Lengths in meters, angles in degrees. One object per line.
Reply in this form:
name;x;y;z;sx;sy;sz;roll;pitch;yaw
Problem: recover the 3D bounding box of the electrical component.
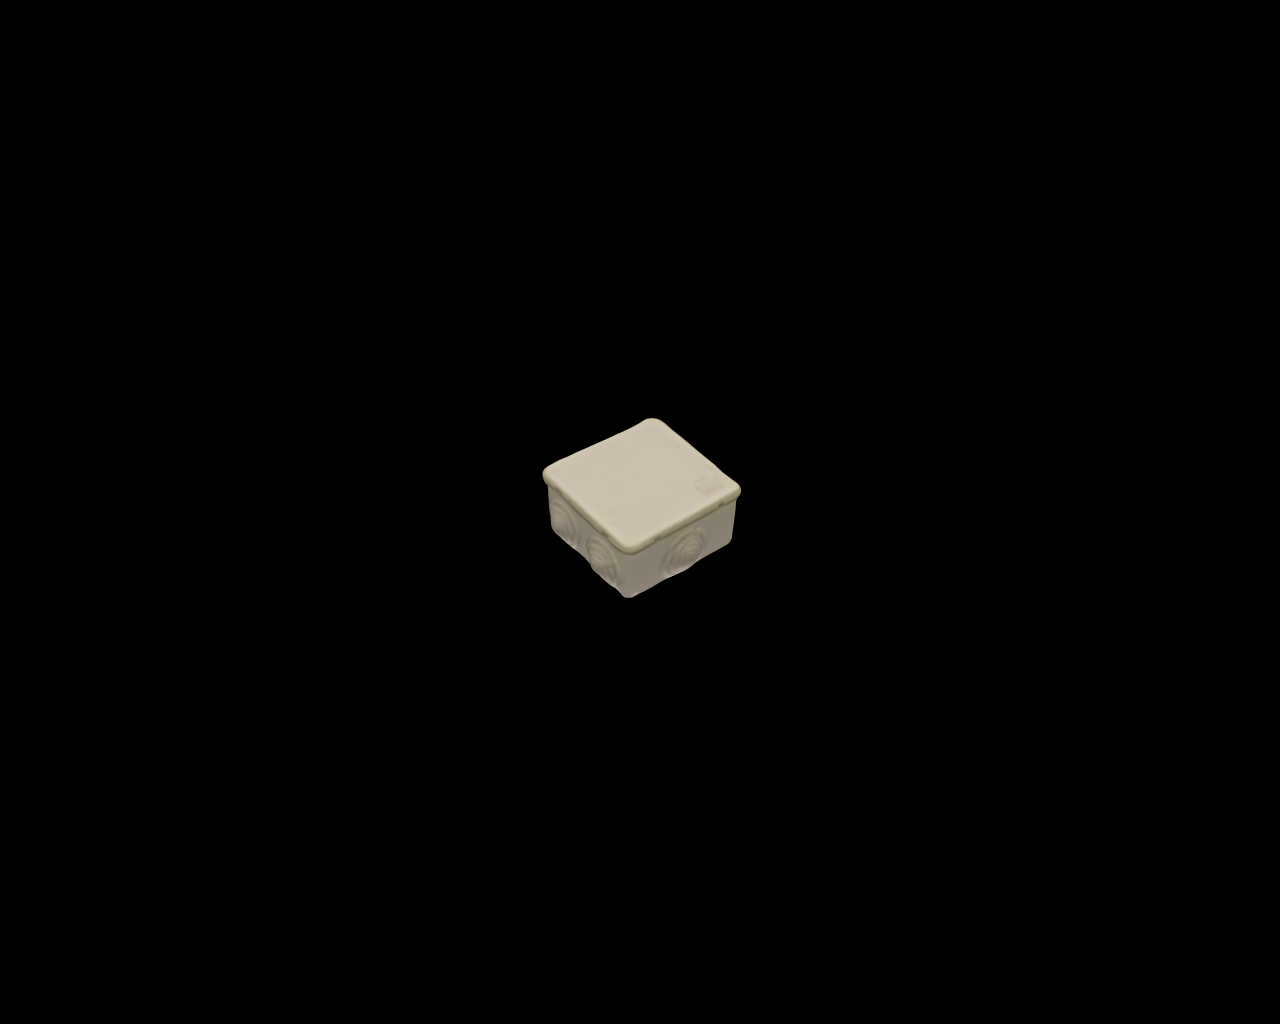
electrical component;0.001;-0.003;0.650;0.100;0.048;0.100;-27;49;-26
